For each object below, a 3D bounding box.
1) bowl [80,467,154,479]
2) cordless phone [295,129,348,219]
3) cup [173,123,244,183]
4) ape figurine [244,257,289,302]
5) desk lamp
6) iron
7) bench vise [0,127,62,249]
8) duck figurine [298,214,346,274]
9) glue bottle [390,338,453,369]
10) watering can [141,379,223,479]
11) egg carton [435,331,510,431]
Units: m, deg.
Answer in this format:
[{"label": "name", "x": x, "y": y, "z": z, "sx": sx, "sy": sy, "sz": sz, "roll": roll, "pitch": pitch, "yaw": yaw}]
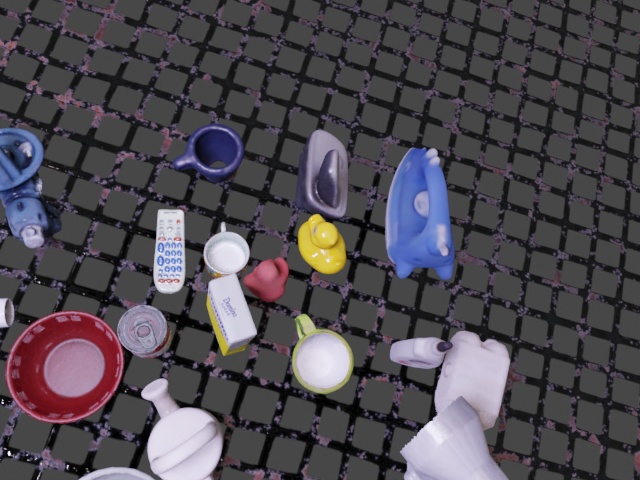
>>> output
[{"label": "bowl", "x": -0.285, "y": 0.401, "z": 0.795, "sx": 0.167, "sy": 0.074, "sz": 0.167, "roll": 3, "pitch": 73, "yaw": -9}, {"label": "cordless phone", "x": 0.017, "y": -0.126, "z": 0.947, "sx": 0.094, "sy": 0.185, "sz": 0.147, "roll": 3, "pitch": 73, "yaw": -9}, {"label": "cup", "x": -0.186, "y": -0.130, "z": 0.959, "sx": 0.118, "sy": 0.095, "sz": 0.091, "roll": -23, "pitch": 79, "yaw": -16}, {"label": "ape figurine", "x": -0.084, "y": 0.059, "z": 0.923, "sx": 0.078, "sy": 0.092, "sz": 0.076, "roll": -8, "pitch": 75, "yaw": -12}, {"label": "desk lamp", "x": 0.201, "y": 0.335, "z": 0.829, "sx": 0.118, "sy": 0.213, "sz": 0.203, "roll": -36, "pitch": 82, "yaw": -18}, {"label": "iron", "x": 0.184, "y": -0.067, "z": 0.983, "sx": 0.119, "sy": 0.141, "sz": 0.258, "roll": 2, "pitch": 73, "yaw": -9}, {"label": "bench vise", "x": -0.448, "y": -0.100, "z": 0.837, "sx": 0.122, "sy": 0.219, "sz": 0.207, "roll": -42, "pitch": 84, "yaw": -18}, {"label": "duck figurine", "x": 0.009, "y": 0.003, "z": 0.960, "sx": 0.078, "sy": 0.086, "sz": 0.104, "roll": -28, "pitch": 80, "yaw": -16}, {"label": "glue bottle", "x": 0.167, "y": 0.173, "z": 0.892, "sx": 0.078, "sy": 0.173, "sz": 0.037, "roll": 10, "pitch": 72, "yaw": -7}, {"label": "watering can", "x": -0.189, "y": 0.277, "z": 0.786, "sx": 0.173, "sy": 0.194, "sz": 0.101, "roll": 38, "pitch": 71, "yaw": 2}, {"label": "egg carton", "x": 0.250, "y": 0.230, "z": 0.945, "sx": 0.107, "sy": 0.069, "sz": 0.150, "roll": 20, "pitch": 71, "yaw": -4}]
